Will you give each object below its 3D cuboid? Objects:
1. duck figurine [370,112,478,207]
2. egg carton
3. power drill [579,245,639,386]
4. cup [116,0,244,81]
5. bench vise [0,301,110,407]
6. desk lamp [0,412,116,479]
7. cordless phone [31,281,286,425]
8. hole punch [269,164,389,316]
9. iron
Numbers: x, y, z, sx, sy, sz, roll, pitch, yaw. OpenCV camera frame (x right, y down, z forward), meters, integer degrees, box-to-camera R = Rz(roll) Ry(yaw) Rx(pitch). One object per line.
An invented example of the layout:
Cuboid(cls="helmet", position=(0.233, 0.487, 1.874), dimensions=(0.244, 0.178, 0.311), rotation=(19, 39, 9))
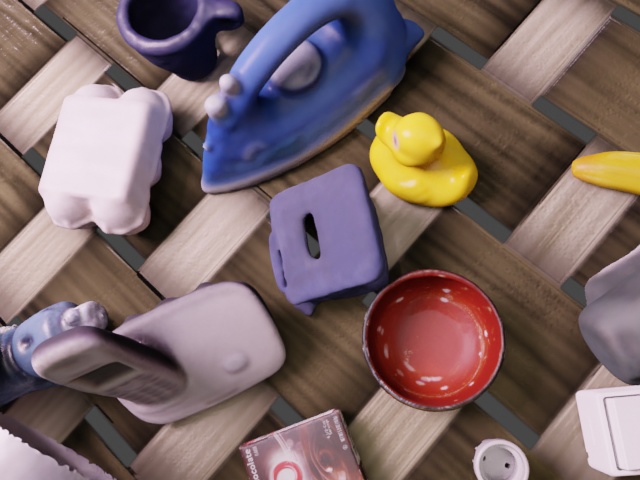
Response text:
Cuboid(cls="duck figurine", position=(0.092, -0.078, 0.507), dimensions=(0.104, 0.086, 0.077), rotation=(32, 82, 14))
Cuboid(cls="egg carton", position=(-0.203, -0.079, 0.555), dimensions=(0.107, 0.069, 0.150), rotation=(7, 77, 9))
Cuboid(cls="power drill", position=(0.274, 0.018, 0.395), dimensions=(0.229, 0.208, 0.075), rotation=(-34, 74, -1))
Cuboid(cls="cup", position=(-0.124, -0.202, 0.562), dimensions=(0.117, 0.095, 0.092), rotation=(0, 76, 8))
Cuboid(cls="bench vise", position=(-0.284, 0.089, 0.446), dimensions=(0.207, 0.220, 0.121), rotation=(-42, 74, -4))
Cuboid(cls="desk lamp", position=(-0.216, 0.221, 0.407), dimensions=(0.117, 0.214, 0.203), rotation=(25, 81, 13))
Cuboid(cls="cordless phone", position=(-0.114, 0.083, 0.443), dimensions=(0.147, 0.185, 0.094), rotation=(-28, 74, 0))
Cuboid(cls="hole punch", position=(0.005, 0.002, 0.496), dimensions=(0.101, 0.091, 0.108), rotation=(-13, 75, 4))
Cuboid(cls="iron", position=(-0.028, -0.150, 0.512), dimensions=(0.258, 0.141, 0.118), rotation=(-44, 75, -4))
